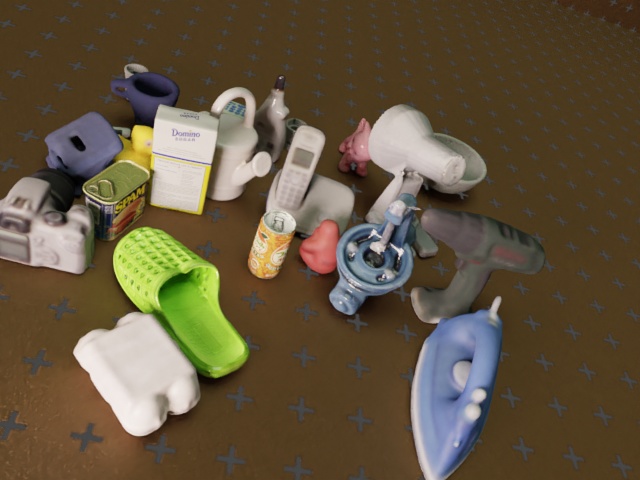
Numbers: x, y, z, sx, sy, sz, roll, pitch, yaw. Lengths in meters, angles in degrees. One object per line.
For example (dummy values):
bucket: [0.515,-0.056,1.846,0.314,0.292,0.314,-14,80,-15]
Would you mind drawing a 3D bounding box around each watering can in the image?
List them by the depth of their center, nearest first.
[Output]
watering can: [-0.149,-0.165,0.963,0.172,0.194,0.101,29,42,6]

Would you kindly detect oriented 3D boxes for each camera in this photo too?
camera: [-0.379,-0.042,0.802,0.143,0.101,0.137,15,42,-10]

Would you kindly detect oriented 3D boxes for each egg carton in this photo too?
egg carton: [-0.218,0.159,0.692,0.107,0.069,0.150,-26,61,-41]

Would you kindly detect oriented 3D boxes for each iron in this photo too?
iron: [0.205,0.196,0.790,0.118,0.141,0.258,25,42,2]

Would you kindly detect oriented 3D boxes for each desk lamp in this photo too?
desk lamp: [0.165,-0.106,1.030,0.118,0.213,0.202,-12,52,-33]

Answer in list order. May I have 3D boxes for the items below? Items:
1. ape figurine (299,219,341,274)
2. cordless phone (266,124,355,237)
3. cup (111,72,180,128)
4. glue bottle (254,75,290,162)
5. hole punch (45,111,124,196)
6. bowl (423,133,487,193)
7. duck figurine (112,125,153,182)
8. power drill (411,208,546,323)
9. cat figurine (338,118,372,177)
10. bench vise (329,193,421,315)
ape figurine: [0.009,0.003,0.937,0.078,0.092,0.076,4,45,-21]
cordless phone: [-0.003,-0.096,0.965,0.148,0.185,0.094,16,42,-8]
cup: [-0.321,-0.245,1.043,0.118,0.095,0.091,5,45,-19]
glue bottle: [-0.091,-0.232,1.074,0.078,0.173,0.037,29,42,6]
hole punch: [-0.376,-0.141,0.913,0.101,0.091,0.108,-22,58,-39]
bowl: [0.265,-0.152,1.227,0.168,0.074,0.167,13,43,-12]
duck figurine: [-0.302,-0.155,0.965,0.104,0.086,0.077,28,42,5]
power drill: [0.228,0.044,0.907,0.230,0.208,0.075,6,44,-18]
cat figurine: [0.085,-0.194,1.157,0.067,0.117,0.127,13,43,-12]
bench vise: [0.100,-0.009,0.895,0.121,0.219,0.207,24,42,0]
